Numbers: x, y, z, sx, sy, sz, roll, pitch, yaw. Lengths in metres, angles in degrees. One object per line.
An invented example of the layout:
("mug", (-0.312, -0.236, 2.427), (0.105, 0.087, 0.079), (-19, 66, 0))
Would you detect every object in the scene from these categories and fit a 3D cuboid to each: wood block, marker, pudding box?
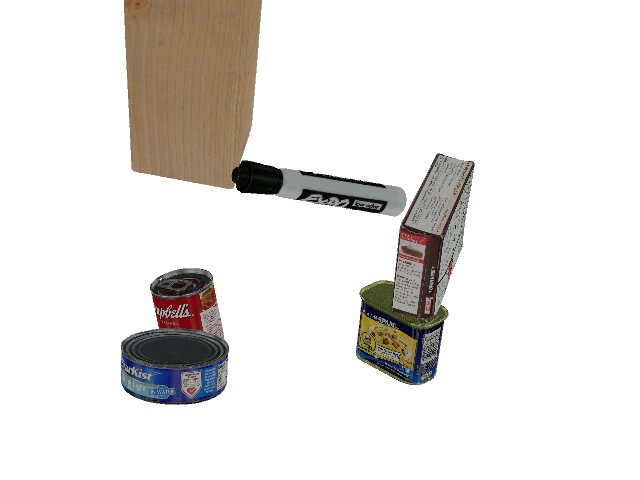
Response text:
("wood block", (-0.100, -0.147, 0.848), (0.091, 0.090, 0.206), (11, -40, 2))
("marker", (0.000, -0.031, 0.638), (0.120, 0.020, 0.020), (8, -5, -36))
("pudding box", (0.093, -0.004, 0.876), (0.039, 0.090, 0.113), (12, 39, 13))

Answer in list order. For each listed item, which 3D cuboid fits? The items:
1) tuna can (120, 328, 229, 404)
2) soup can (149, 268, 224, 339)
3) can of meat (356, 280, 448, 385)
("tuna can", (-0.116, 0.100, 0.851), (0.086, 0.034, 0.086), (4, 14, -1))
("soup can", (-0.142, 0.090, 1.155), (0.068, 0.102, 0.068), (-7, 23, 3))
("can of meat", (0.090, 0.105, 1.207), (0.102, 0.084, 0.057), (26, 33, 35))
